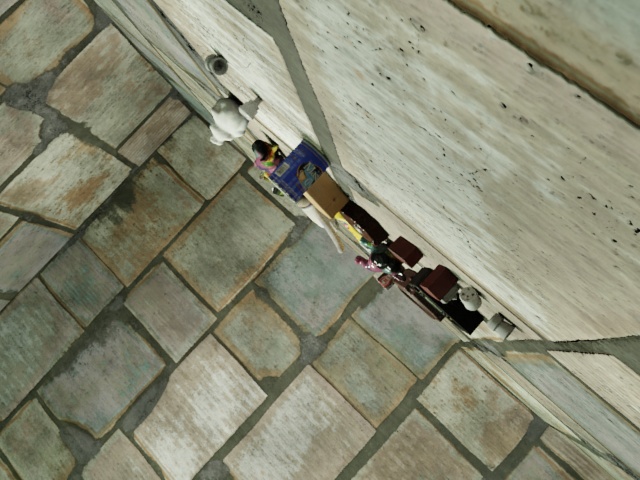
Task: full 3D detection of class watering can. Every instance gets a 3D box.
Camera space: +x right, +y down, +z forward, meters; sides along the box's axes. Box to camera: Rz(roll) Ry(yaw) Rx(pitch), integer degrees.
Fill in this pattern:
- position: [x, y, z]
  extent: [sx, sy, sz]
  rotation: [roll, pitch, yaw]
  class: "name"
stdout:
- position: [0.006, -0.103, 2.043]
  extent: [0.221, 0.103, 0.355]
  rotation: [42, -163, -30]
  class: "watering can"

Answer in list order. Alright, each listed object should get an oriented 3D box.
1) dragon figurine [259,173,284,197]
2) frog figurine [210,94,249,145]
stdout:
- position: [-0.139, -0.267, 2.256]
  extent: [0.406, 0.121, 0.247]
  rotation: [47, -163, -17]
  class: "dragon figurine"
- position: [-0.315, -0.395, 1.728]
  extent: [0.135, 0.160, 0.124]
  rotation: [44, 175, -33]
  class: "frog figurine"
